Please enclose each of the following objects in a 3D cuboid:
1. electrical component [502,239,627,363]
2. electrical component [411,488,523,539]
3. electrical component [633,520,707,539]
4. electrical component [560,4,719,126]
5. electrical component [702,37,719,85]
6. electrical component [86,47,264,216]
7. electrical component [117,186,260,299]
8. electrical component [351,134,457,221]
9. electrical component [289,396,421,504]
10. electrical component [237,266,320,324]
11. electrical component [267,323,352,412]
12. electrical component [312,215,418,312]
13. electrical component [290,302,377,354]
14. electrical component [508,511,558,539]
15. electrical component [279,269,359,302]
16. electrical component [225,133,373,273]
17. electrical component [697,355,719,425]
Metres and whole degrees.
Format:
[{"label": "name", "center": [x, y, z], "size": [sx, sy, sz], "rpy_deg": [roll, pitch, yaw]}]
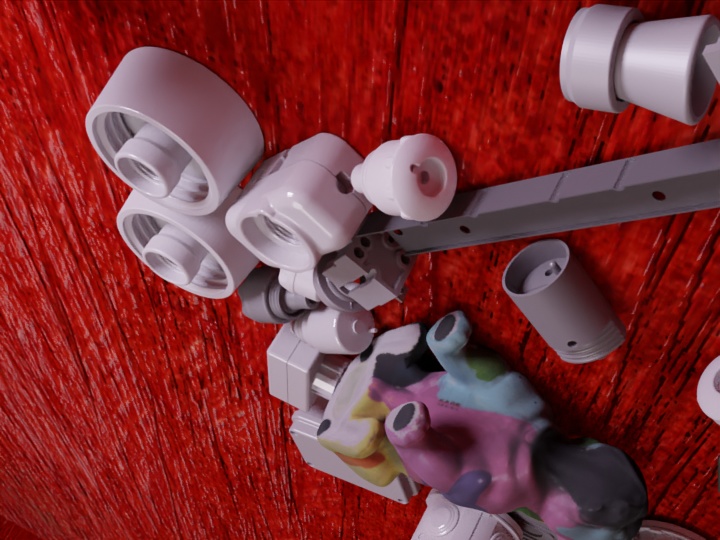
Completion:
[{"label": "electrical component", "center": [0.122, 0.024, 0.629], "size": [0.043, 0.043, 0.081], "rpy_deg": [-3, 138, 47]}, {"label": "electrical component", "center": [0.082, 0.208, 0.835], "size": [0.080, 0.051, 0.080], "rpy_deg": [24, 152, 14]}, {"label": "electrical component", "center": [0.245, 0.236, 0.847], "size": [0.080, 0.051, 0.080], "rpy_deg": [24, 152, 14]}, {"label": "electrical component", "center": [0.117, -0.087, 0.450], "size": [0.055, 0.045, 0.045], "rpy_deg": [15, 148, 30]}, {"label": "electrical component", "center": [0.228, -0.069, 0.352], "size": [0.186, 0.060, 0.105], "rpy_deg": [-3, 137, 48]}, {"label": "electrical component", "center": [-0.122, -0.080, 0.683], "size": [0.108, 0.060, 0.108], "rpy_deg": [24, 152, 14]}, {"label": "electrical component", "center": [-0.124, -0.024, 0.777], "size": [0.108, 0.060, 0.108], "rpy_deg": [24, 152, 14]}, {"label": "electrical component", "center": [0.020, -0.052, 0.607], "size": [0.062, 0.048, 0.048], "rpy_deg": [6, 144, 52]}, {"label": "electrical component", "center": [0.003, 0.148, 0.937], "size": [0.113, 0.057, 0.078], "rpy_deg": [17, 149, 26]}, {"label": "electrical component", "center": [-0.057, 0.019, 0.800], "size": [0.062, 0.043, 0.043], "rpy_deg": [2, 141, 41]}, {"label": "electrical component", "center": [-0.031, 0.082, 0.873], "size": [0.076, 0.047, 0.083], "rpy_deg": [25, 152, 11]}, {"label": "electrical component", "center": [0.000, 0.000, 0.710], "size": [0.066, 0.048, 0.055], "rpy_deg": [39, 144, -14]}, {"label": "electrical component", "center": [-0.024, 0.043, 0.809], "size": [0.078, 0.040, 0.040], "rpy_deg": [-3, 137, 48]}, {"label": "electrical component", "center": [0.146, 0.183, 0.851], "size": [0.113, 0.057, 0.078], "rpy_deg": [24, 152, 14]}, {"label": "electrical component", "center": [-0.024, 0.007, 0.756], "size": [0.061, 0.035, 0.035], "rpy_deg": [21, 151, 14]}, {"label": "electrical component", "center": [-0.038, -0.038, 0.669], "size": [0.054, 0.059, 0.095], "rpy_deg": [43, 151, -20]}, {"label": "electrical component", "center": [0.226, 0.077, 0.612], "size": [0.062, 0.048, 0.048], "rpy_deg": [40, 152, -30]}]
